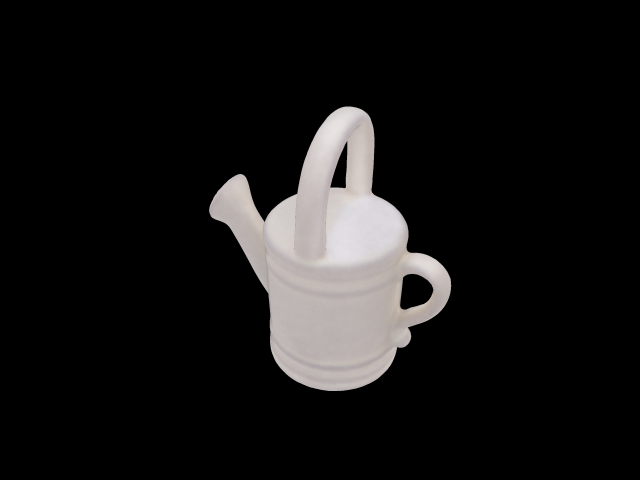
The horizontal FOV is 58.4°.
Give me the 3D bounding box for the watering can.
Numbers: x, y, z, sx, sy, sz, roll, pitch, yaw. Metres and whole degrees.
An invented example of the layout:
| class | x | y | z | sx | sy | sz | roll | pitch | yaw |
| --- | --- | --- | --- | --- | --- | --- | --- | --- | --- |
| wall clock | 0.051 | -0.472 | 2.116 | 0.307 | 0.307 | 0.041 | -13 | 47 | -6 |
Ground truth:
| class | x | y | z | sx | sy | sz | roll | pitch | yaw |
| --- | --- | --- | --- | --- | --- | --- | --- | --- | --- |
| watering can | 0.003 | 0.003 | 0.398 | 0.172 | 0.194 | 0.101 | 3 | 36 | 4 |
